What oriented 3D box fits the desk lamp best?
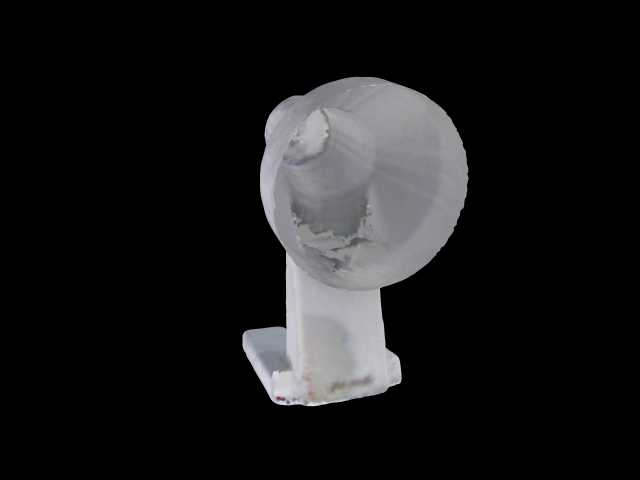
[{"bbox_3d":[0.004,0.001,0.400,0.118,0.213,0.202,-2,7,-19],"label":"desk lamp"}]
